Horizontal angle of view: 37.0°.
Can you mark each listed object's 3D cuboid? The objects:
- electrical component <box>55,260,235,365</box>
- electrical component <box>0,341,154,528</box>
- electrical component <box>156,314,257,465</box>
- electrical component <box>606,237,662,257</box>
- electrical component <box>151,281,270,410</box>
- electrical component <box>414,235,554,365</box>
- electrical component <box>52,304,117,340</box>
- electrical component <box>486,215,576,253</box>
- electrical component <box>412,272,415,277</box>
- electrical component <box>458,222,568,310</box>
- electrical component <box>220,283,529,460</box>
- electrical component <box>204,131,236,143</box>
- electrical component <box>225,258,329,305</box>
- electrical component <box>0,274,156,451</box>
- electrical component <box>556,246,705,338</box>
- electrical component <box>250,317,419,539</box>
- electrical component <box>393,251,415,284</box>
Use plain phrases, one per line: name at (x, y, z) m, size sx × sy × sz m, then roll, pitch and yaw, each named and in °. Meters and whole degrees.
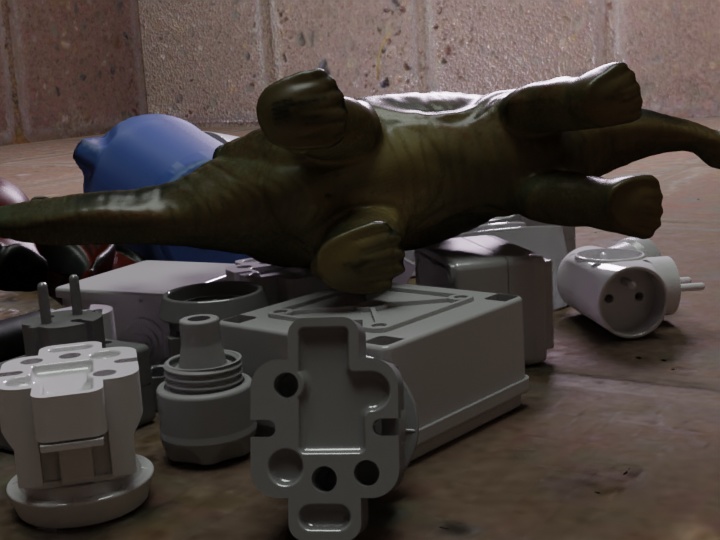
electrical component at (-0.120, 0.027, 0.652) m, size 0.100 × 0.048 × 0.100 m, roll 2°, pitch 12°, yaw 27°
electrical component at (-0.113, 0.066, 0.429) m, size 0.058 × 0.057 × 0.078 m, roll -6°, pitch 11°, yaw -13°
electrical component at (-0.069, 0.051, 0.476) m, size 0.043 × 0.062 × 0.043 m, roll -3°, pitch 11°, yaw 1°
electrical component at (0.176, 0.001, 0.729) m, size 0.046 × 0.040 × 0.040 m, roll -15°, pitch 15°, yaw -29°
electrical component at (-0.074, 0.038, 0.558) m, size 0.078 × 0.057 × 0.058 m, roll -5°, pitch 11°, yaw -8°
electrical component at (0.069, 0.016, 0.622) m, size 0.061 × 0.061 × 0.096 m, roll -6°, pitch 11°, yaw -12°
electrical component at (-0.148, 0.045, 0.576) m, size 0.040 × 0.046 × 0.040 m, roll -3°, pitch 11°, yaw 1°
electrical component at (0.120, -0.027, 0.841) m, size 0.089 × 0.055 × 0.050 m, roll -9°, pitch 12°, yaw -26°
electrical component at (0.033, -0.034, 0.890) m, size 0.108 × 0.060 × 0.108 m, roll -3°, pitch 11°, yaw 1°
electrical component at (0.099, 0.000, 0.752) m, size 0.099 × 0.064 × 0.099 m, roll -5°, pitch -3°, yaw 0°
electrical component at (0.007, 0.043, 0.514) m, size 0.109 × 0.056 × 0.109 m, roll 6°, pitch 14°, yaw 41°
electrical component at (-0.143, -0.091, 1.132) m, size 0.108 × 0.108 × 0.060 m, roll 4°, pitch 8°, yaw 34°
electrical component at (-0.044, 0.026, 0.614) m, size 0.058 × 0.057 × 0.078 m, roll -9°, pitch 13°, yaw -29°
electrical component at (-0.140, 0.041, 0.512) m, size 0.047 × 0.076 × 0.066 m, roll 4°, pitch 13°, yaw 34°
electrical component at (0.171, 0.010, 0.664) m, size 0.079 × 0.044 × 0.077 m, roll -4°, pitch 11°, yaw -8°
electrical component at (-0.008, 0.059, 0.406) m, size 0.058 × 0.078 × 0.057 m, roll -2°, pitch -8°, yaw 9°
electrical component at (0.000, 0.000, 0.709) m, size 0.055 × 0.066 × 0.048 m, roll 29°, pitch 6°, yaw -11°
